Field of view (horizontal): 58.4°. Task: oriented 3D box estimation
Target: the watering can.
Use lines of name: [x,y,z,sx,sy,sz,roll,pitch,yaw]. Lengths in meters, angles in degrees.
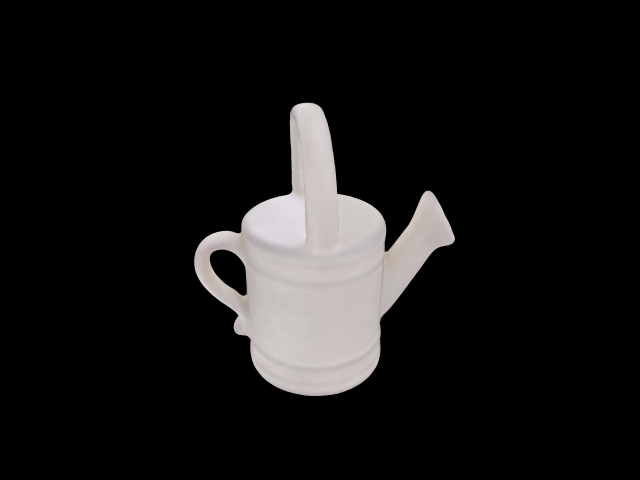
watering can: [0.003,0.000,0.402,0.173,0.194,0.100,-14,31,-25]
